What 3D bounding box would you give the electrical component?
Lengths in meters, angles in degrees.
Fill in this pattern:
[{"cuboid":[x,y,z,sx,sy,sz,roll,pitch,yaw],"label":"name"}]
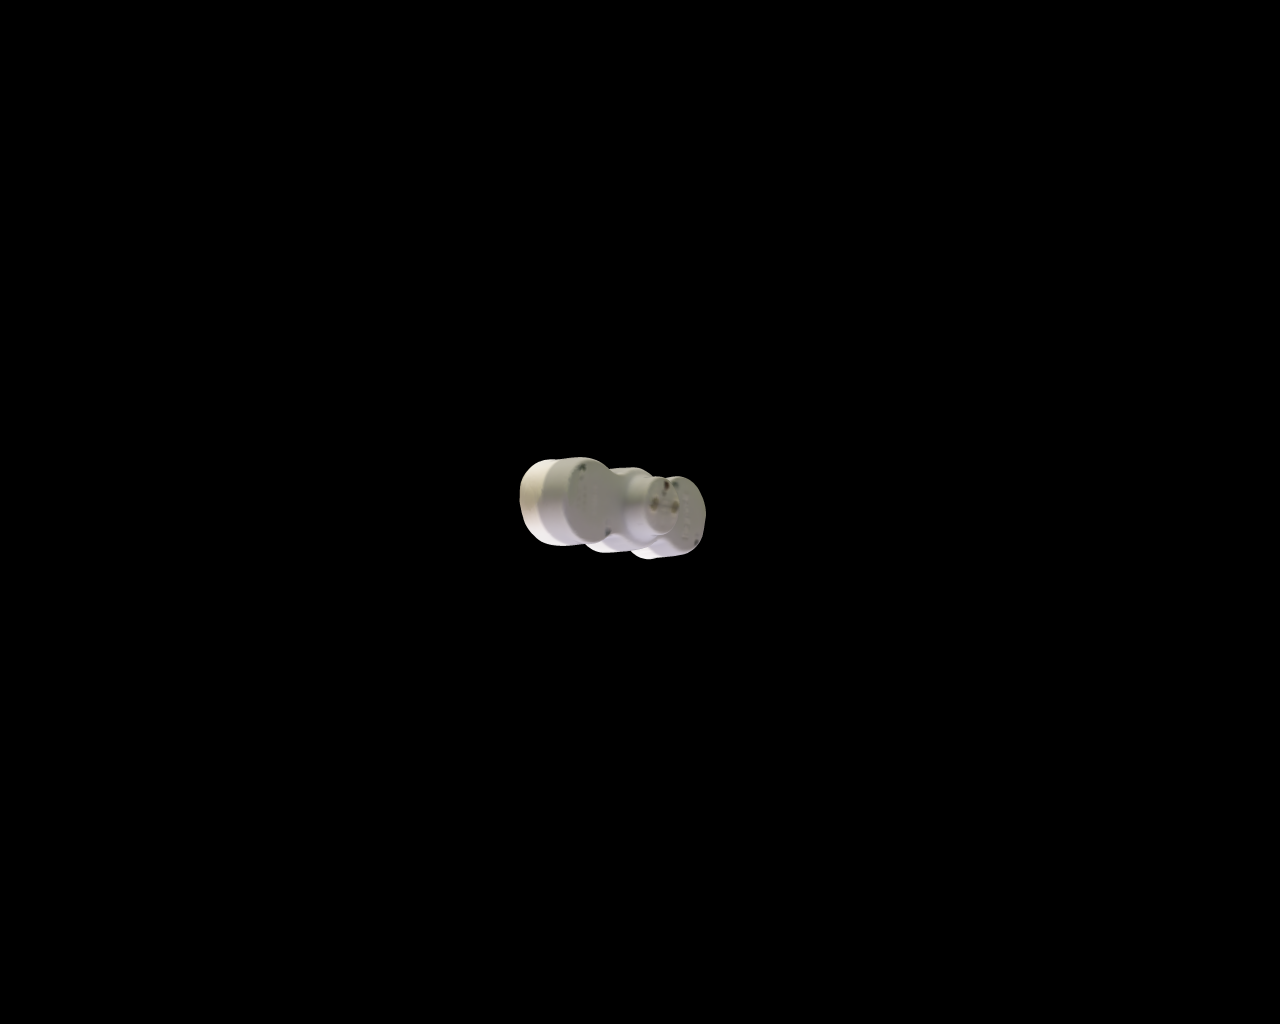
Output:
[{"cuboid":[0.001,-0.003,0.650,0.073,0.052,0.138,-7,-11,39],"label":"electrical component"}]
